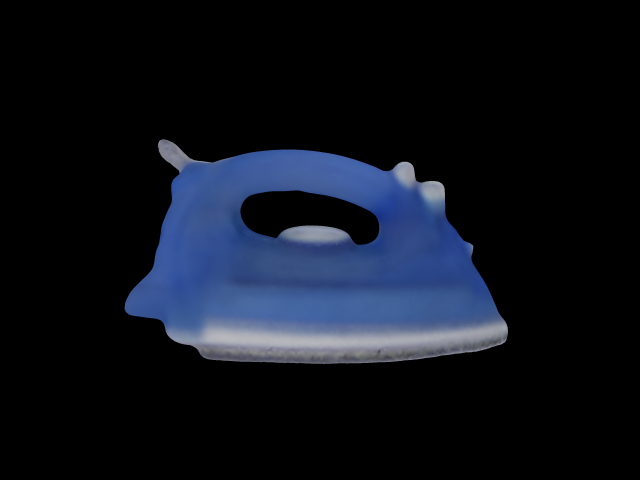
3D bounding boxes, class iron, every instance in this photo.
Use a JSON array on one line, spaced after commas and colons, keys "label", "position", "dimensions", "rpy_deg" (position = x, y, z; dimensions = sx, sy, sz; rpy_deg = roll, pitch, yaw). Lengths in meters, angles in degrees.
[{"label": "iron", "position": [0.004, 0.001, 0.400], "dimensions": [0.258, 0.141, 0.118], "rpy_deg": [0, 11, 2]}]
